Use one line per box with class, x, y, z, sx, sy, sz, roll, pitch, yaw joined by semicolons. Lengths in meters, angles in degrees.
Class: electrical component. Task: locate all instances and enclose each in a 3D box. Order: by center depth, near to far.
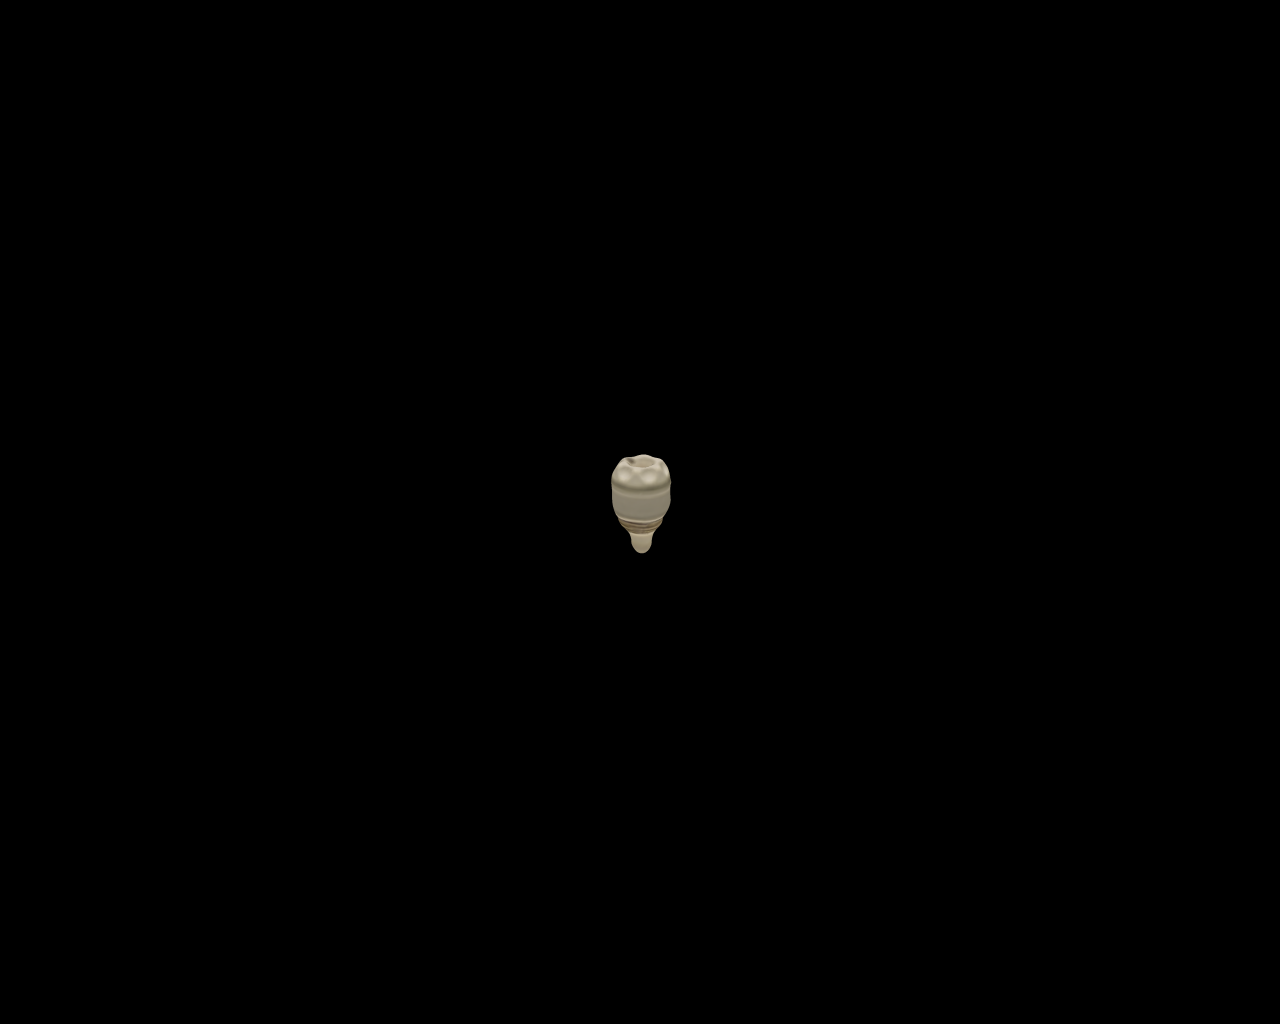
electrical component;0.001;-0.003;0.650;0.035;0.061;0.035;0;25;0
